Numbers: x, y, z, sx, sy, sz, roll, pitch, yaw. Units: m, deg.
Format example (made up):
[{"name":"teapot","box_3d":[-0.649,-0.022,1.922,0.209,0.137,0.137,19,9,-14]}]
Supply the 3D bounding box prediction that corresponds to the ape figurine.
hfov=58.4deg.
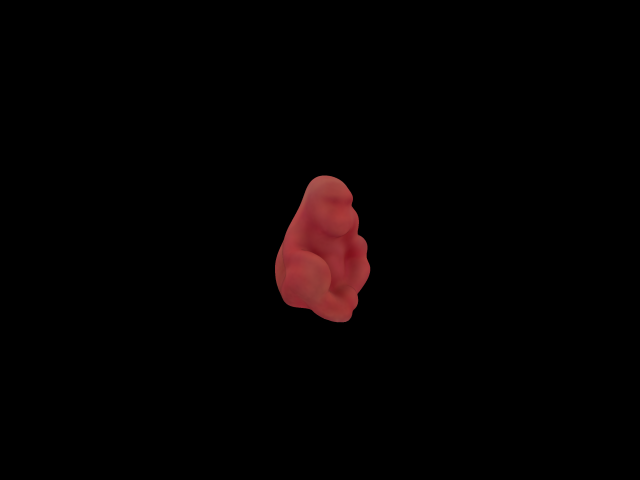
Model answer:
[{"name":"ape figurine","box_3d":[0.004,0.001,0.400,0.078,0.092,0.075,-11,17,-38]}]
